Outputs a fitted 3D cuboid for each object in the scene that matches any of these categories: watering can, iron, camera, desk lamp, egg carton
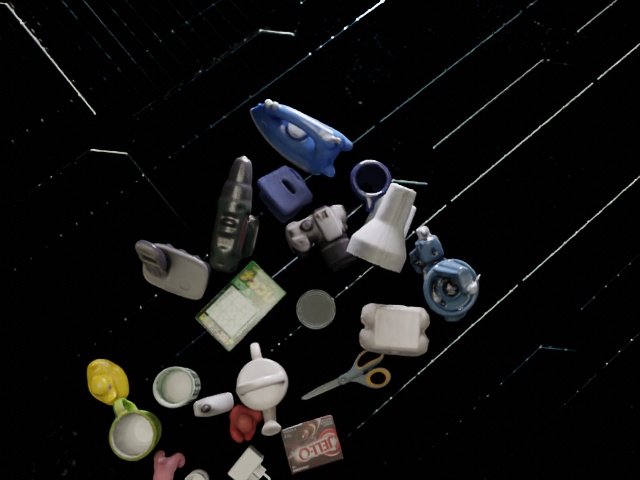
[{"bbox_3d":[-0.111,0.294,1.138,0.101,0.194,0.173,-35,81,-9],"label":"watering can"},{"bbox_3d":[-0.055,-0.254,1.290,0.258,0.141,0.119,31,78,5],"label":"iron"},{"bbox_3d":[0.012,0.004,1.256,0.143,0.101,0.137,-25,80,-7],"label":"camera"},{"bbox_3d":[0.138,-0.024,1.210,0.118,0.213,0.203,22,77,3],"label":"desk lamp"},{"bbox_3d":[0.161,0.195,1.236,0.150,0.069,0.107,4,77,-1],"label":"egg carton"}]

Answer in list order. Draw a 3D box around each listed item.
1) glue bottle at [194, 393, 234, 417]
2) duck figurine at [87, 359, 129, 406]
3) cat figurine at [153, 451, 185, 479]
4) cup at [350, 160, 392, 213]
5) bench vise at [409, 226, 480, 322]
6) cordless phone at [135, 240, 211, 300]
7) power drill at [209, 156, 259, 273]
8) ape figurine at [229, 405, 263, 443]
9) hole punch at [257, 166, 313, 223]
[{"bbox_3d":[-0.217,0.331,1.136,0.078,0.173,0.037,-12,78,-5],"label":"glue bottle"},{"bbox_3d":[-0.447,0.294,1.180,0.077,0.086,0.104,-36,81,-9],"label":"duck figurine"},{"bbox_3d":[-0.314,0.488,1.126,0.067,0.118,0.128,3,77,-1],"label":"cat figurine"},{"bbox_3d":[0.110,-0.110,1.289,0.091,0.095,0.118,2,77,-2],"label":"cup"},{"bbox_3d":[0.252,0.070,1.190,0.121,0.220,0.207,-41,82,-10],"label":"bench vise"},{"bbox_3d":[-0.307,0.056,1.188,0.147,0.185,0.094,18,77,2],"label":"cordless phone"},{"bbox_3d":[-0.176,-0.038,1.202,0.075,0.208,0.230,10,77,0],"label":"power drill"},{"bbox_3d":[-0.153,0.374,1.171,0.078,0.092,0.076,-28,80,-8],"label":"ape figurine"},{"bbox_3d":[-0.078,-0.110,1.283,0.101,0.091,0.108,-40,82,-10],"label":"hole punch"}]
